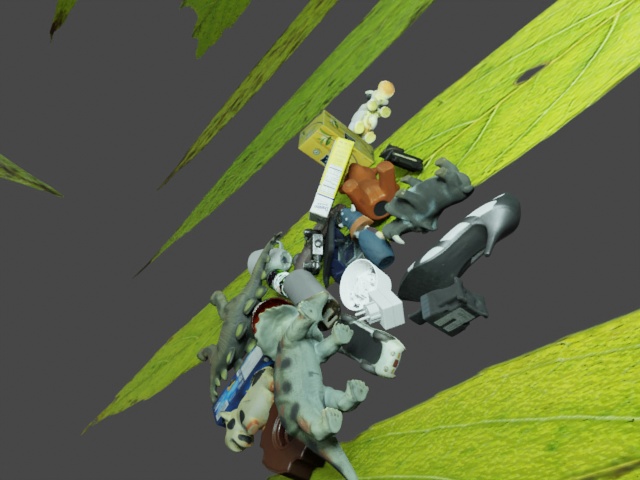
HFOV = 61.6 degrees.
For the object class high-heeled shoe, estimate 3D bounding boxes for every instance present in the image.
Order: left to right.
[{"bbox_3d":[0.225,0.012,0.902,0.249,0.086,0.145,-34,20,48],"label":"high-heeled shoe"}]

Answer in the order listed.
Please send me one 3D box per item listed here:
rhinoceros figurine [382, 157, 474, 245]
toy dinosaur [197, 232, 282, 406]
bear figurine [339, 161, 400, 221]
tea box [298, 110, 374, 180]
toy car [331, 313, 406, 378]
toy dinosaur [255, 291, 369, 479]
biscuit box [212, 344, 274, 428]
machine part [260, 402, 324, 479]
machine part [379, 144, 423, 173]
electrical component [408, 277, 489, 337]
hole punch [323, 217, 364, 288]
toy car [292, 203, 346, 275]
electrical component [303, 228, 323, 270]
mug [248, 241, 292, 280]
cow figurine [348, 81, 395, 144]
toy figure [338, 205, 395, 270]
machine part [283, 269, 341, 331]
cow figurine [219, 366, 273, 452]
[{"bbox_3d":[0.191,-0.067,0.995,0.190,0.112,0.073,-35,19,26],"label":"rhinoceros figurine"},{"bbox_3d":[-0.194,0.197,1.334,0.199,0.105,0.471,14,89,54],"label":"toy dinosaur"},{"bbox_3d":[0.099,-0.129,1.187,0.120,0.131,0.196,-27,37,2],"label":"bear figurine"},{"bbox_3d":[0.042,-0.226,1.321,0.098,0.169,0.068,-39,34,36],"label":"tea box"},{"bbox_3d":[0.079,0.189,0.976,0.202,0.056,0.073,16,84,62],"label":"toy car"},{"bbox_3d":[-0.024,0.249,0.922,0.192,0.131,0.405,-45,39,42],"label":"toy dinosaur"},{"bbox_3d":[-0.165,0.333,1.221,0.202,0.062,0.059,-56,29,7],"label":"biscuit box"},{"bbox_3d":[-0.045,0.358,1.010,0.179,0.056,0.179,-40,34,33],"label":"machine part"},{"bbox_3d":[0.173,-0.178,1.173,0.139,0.084,0.039,-117,39,-68],"label":"machine part"},{"bbox_3d":[0.193,0.114,0.844,0.119,0.074,0.048,-35,34,30],"label":"electrical component"},{"bbox_3d":[0.052,0.025,1.166,0.115,0.092,0.142,104,168,-46],"label":"hole punch"},{"bbox_3d":[-0.003,-0.004,1.303,0.202,0.053,0.089,-60,25,-1],"label":"toy car"},{"bbox_3d":[-0.016,0.022,1.227,0.078,0.045,0.102,103,168,-79],"label":"electrical component"},{"bbox_3d":[-0.122,0.051,1.422,0.107,0.080,0.109,-11,45,40],"label":"mug"},{"bbox_3d":[0.131,-0.331,1.394,0.167,0.068,0.098,-60,22,-4],"label":"cow figurine"},{"bbox_3d":[0.093,-0.008,1.094,0.064,0.057,0.155,-39,57,8],"label":"toy figure"},{"bbox_3d":[-0.020,0.128,1.170,0.079,0.079,0.243,-56,30,5],"label":"machine part"},{"bbox_3d":[-0.141,0.358,1.136,0.195,0.085,0.127,-61,34,2],"label":"cow figurine"}]
